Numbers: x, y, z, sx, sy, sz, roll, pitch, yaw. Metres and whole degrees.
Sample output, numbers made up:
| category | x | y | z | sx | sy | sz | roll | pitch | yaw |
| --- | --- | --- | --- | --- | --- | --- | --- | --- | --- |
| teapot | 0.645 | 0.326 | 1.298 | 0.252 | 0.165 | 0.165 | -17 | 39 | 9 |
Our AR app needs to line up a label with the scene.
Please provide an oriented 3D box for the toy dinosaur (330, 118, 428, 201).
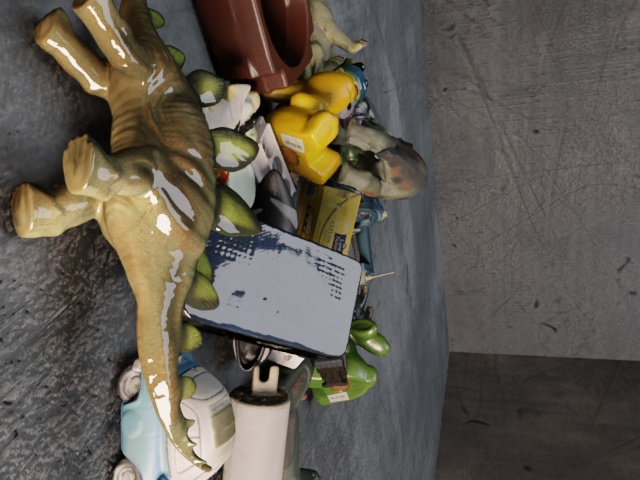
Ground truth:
| category | x | y | z | sx | sy | sz | roll | pitch | yaw |
| --- | --- | --- | --- | --- | --- | --- | --- | --- | --- |
| toy dinosaur | 0.113 | -0.121 | 0.901 | 0.405 | 0.192 | 0.131 | -118 | -138 | -71 |

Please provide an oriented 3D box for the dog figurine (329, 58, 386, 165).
| category | x | y | z | sx | sy | sz | roll | pitch | yaw |
| --- | --- | --- | --- | --- | --- | --- | --- | --- | --- |
| dog figurine | 0.055 | -0.264 | 1.109 | 0.219 | 0.109 | 0.191 | 60 | 36 | -46 |

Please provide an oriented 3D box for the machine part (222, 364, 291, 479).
| category | x | y | z | sx | sy | sz | roll | pitch | yaw |
| --- | --- | --- | --- | --- | --- | --- | --- | --- | --- |
| machine part | -0.084 | 0.276 | 0.682 | 0.079 | 0.079 | 0.243 | -11 | 109 | -70 |

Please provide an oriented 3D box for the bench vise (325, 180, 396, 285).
| category | x | y | z | sx | sy | sz | roll | pitch | yaw |
| --- | --- | --- | --- | --- | --- | --- | --- | --- | --- |
| bench vise | 0.076 | -0.022 | 1.096 | 0.223 | 0.129 | 0.240 | 31 | 46 | -61 |

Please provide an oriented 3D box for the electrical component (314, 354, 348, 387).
| category | x | y | z | sx | sy | sz | roll | pitch | yaw |
| --- | --- | --- | --- | --- | --- | --- | --- | --- | --- |
| electrical component | 0.014 | 0.180 | 0.884 | 0.075 | 0.048 | 0.119 | -91 | 172 | -52 |

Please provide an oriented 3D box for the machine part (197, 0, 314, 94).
| category | x | y | z | sx | sy | sz | roll | pitch | yaw |
| --- | --- | --- | --- | --- | --- | --- | --- | --- | --- |
| machine part | -0.085 | -0.318 | 0.735 | 0.201 | 0.087 | 0.201 | -67 | 148 | -50 |

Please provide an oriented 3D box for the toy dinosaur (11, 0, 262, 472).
| category | x | y | z | sx | sy | sz | roll | pitch | yaw |
| --- | --- | --- | --- | --- | --- | --- | --- | --- | --- |
| toy dinosaur | -0.138 | -0.040 | 0.457 | 0.198 | 0.105 | 0.471 | 13 | 75 | -52 |

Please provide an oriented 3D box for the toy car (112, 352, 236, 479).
| category | x | y | z | sx | sy | sz | roll | pitch | yaw |
| --- | --- | --- | --- | --- | --- | --- | --- | --- | --- |
| toy car | -0.135 | 0.185 | 0.537 | 0.109 | 0.103 | 0.161 | 0 | 91 | -72 |

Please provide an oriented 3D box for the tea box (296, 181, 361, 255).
| category | x | y | z | sx | sy | sz | roll | pitch | yaw |
| --- | --- | --- | --- | --- | --- | --- | --- | --- | --- |
| tea box | -0.002 | -0.003 | 0.856 | 0.098 | 0.068 | 0.169 | 27 | -75 | 64 |

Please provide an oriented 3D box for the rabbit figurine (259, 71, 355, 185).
| category | x | y | z | sx | sy | sz | roll | pitch | yaw |
| --- | --- | --- | --- | --- | --- | --- | --- | --- | --- |
| rabbit figurine | -0.016 | -0.188 | 0.817 | 0.173 | 0.163 | 0.121 | -57 | 147 | -21 |

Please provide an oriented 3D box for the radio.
| category | x | y | z | sx | sy | sz | roll | pitch | yaw |
| --- | --- | --- | --- | --- | --- | --- | --- | --- | --- |
| radio | -0.063 | 0.055 | 0.625 | 0.229 | 0.073 | 0.131 | 21 | 68 | -31 |

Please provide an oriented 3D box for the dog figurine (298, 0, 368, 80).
| category | x | y | z | sx | sy | sz | roll | pitch | yaw |
| --- | --- | --- | --- | --- | --- | --- | --- | --- | --- |
| dog figurine | -0.039 | -0.360 | 0.897 | 0.190 | 0.121 | 0.172 | 52 | 55 | -16 |

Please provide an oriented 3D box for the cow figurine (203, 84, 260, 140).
| category | x | y | z | sx | sy | sz | roll | pitch | yaw |
| --- | --- | --- | --- | --- | --- | --- | --- | --- | --- |
| cow figurine | -0.121 | -0.142 | 0.646 | 0.167 | 0.068 | 0.098 | -26 | 119 | -66 |

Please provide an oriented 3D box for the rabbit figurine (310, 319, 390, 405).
| category | x | y | z | sx | sy | sz | roll | pitch | yaw |
| --- | --- | --- | --- | --- | --- | --- | --- | --- | --- |
| rabbit figurine | 0.043 | 0.199 | 1.011 | 0.170 | 0.159 | 0.121 | -94 | 158 | -44 |

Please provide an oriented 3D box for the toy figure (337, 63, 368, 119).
| category | x | y | z | sx | sy | sz | roll | pitch | yaw |
| --- | --- | --- | --- | --- | --- | --- | --- | --- | --- |
| toy figure | 0.033 | -0.264 | 0.966 | 0.082 | 0.089 | 0.180 | 51 | 34 | -16 |

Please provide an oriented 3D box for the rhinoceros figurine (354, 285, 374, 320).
| category | x | y | z | sx | sy | sz | roll | pitch | yaw |
| --- | --- | --- | --- | --- | --- | --- | --- | --- | --- |
| rhinoceros figurine | 0.058 | 0.148 | 1.151 | 0.190 | 0.073 | 0.112 | 67 | 40 | -51 |

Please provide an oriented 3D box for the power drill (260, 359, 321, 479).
| category | x | y | z | sx | sy | sz | roll | pitch | yaw |
| --- | --- | --- | --- | --- | --- | --- | --- | --- | --- |
| power drill | -0.041 | 0.280 | 0.835 | 0.232 | 0.086 | 0.207 | -10 | 102 | -75 |

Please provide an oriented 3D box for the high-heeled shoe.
| category | x | y | z | sx | sy | sz | roll | pitch | yaw |
| --- | --- | --- | --- | --- | --- | --- | --- | --- | --- |
| high-heeled shoe | -0.081 | 0.043 | 0.697 | 0.145 | 0.086 | 0.248 | -79 | 174 | -62 |
